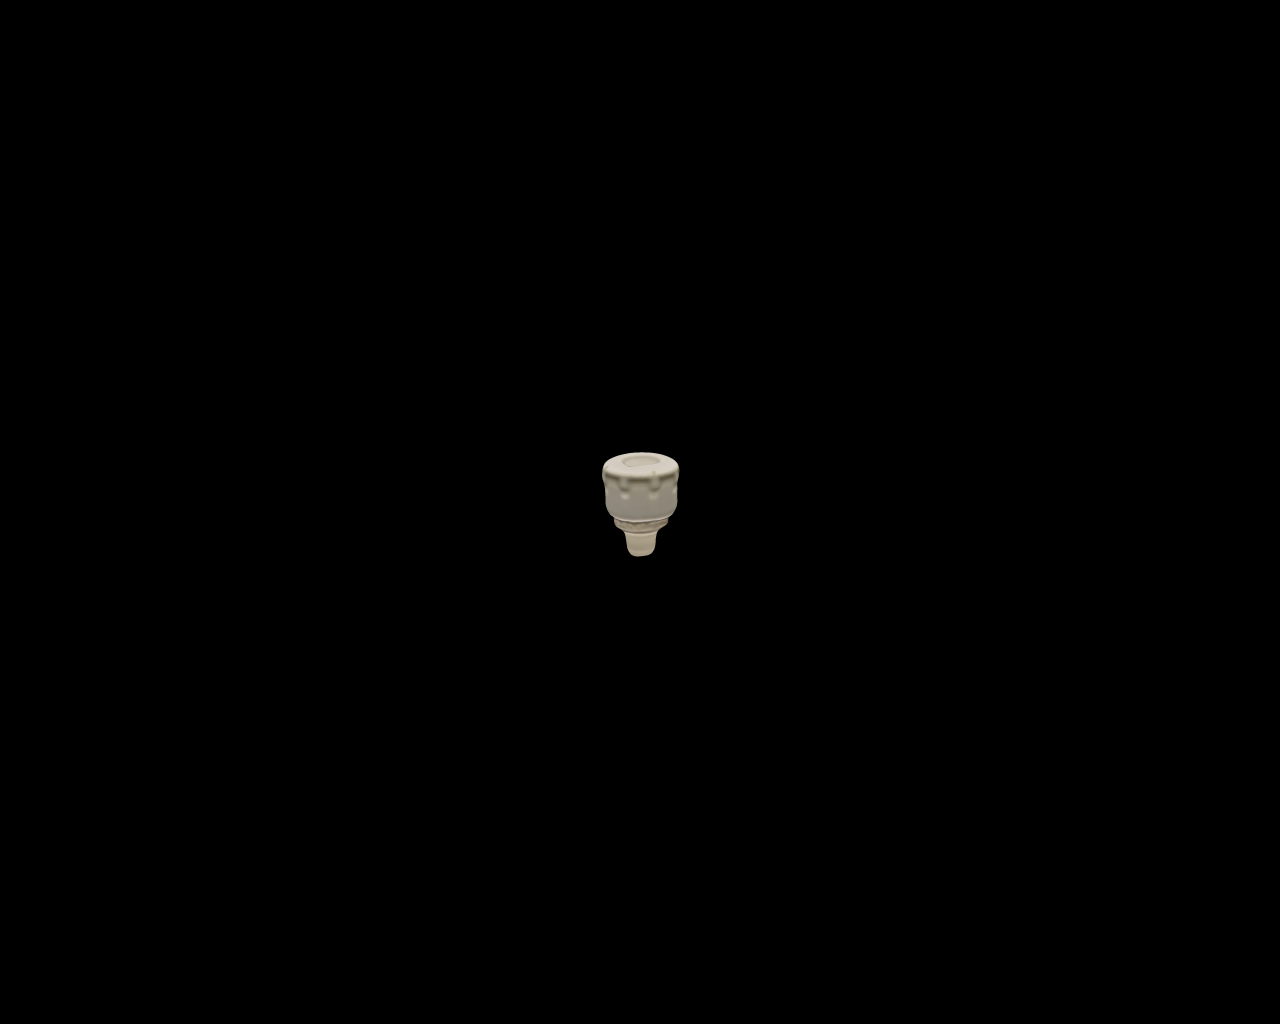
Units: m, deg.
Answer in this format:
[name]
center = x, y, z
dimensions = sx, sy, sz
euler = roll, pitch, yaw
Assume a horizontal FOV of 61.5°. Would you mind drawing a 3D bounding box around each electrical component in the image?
[electrical component]
center = 0.001, -0.003, 0.650
dimensions = 0.048, 0.062, 0.048
euler = 0, 18, 0
